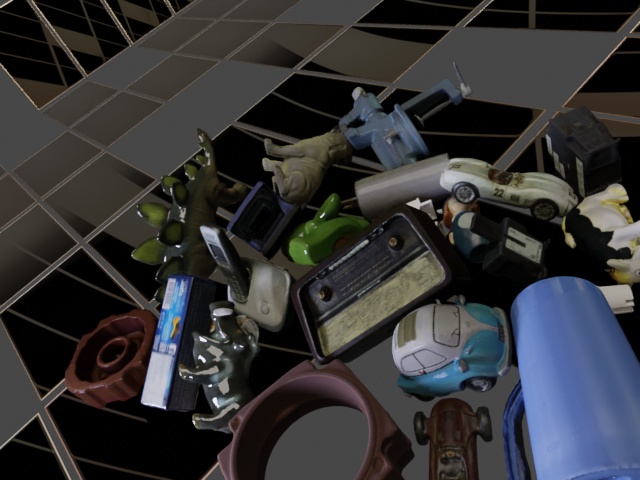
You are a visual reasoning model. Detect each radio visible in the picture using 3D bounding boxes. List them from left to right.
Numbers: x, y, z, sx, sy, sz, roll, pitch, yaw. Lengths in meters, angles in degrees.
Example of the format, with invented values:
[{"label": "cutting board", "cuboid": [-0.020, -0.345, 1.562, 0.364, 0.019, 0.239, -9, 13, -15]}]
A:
[{"label": "radio", "cuboid": [0.073, 0.061, 0.728, 0.229, 0.073, 0.131, -38, 61, 24]}]

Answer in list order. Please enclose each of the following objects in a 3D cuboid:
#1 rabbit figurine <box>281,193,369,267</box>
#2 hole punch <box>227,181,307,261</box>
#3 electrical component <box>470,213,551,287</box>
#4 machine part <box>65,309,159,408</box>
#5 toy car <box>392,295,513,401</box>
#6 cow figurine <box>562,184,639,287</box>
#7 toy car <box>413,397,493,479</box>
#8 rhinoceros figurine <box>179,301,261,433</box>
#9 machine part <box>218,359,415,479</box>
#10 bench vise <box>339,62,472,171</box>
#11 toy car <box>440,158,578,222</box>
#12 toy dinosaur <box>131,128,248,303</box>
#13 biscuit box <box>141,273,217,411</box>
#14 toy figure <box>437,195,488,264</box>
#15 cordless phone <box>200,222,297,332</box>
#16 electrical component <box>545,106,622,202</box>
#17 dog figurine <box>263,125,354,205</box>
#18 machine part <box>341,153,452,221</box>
[{"label": "rabbit figurine", "cuboid": [-0.002, -0.003, 0.901, 0.159, 0.121, 0.170, -52, 30, -17]}, {"label": "hole punch", "cuboid": [-0.094, -0.032, 0.958, 0.092, 0.115, 0.142, 31, 84, 7]}, {"label": "electrical component", "cuboid": [0.252, 0.012, 0.736, 0.119, 0.047, 0.075, 23, 54, -3]}, {"label": "machine part", "cuboid": [-0.348, 0.201, 0.930, 0.179, 0.056, 0.179, -16, 40, 14]}, {"label": "toy car", "cuboid": [0.143, 0.126, 0.655, 0.162, 0.103, 0.109, -31, 32, 40]}, {"label": "cow figurine", "cuboid": [0.382, 0.007, 0.697, 0.098, 0.068, 0.167, -23, 36, 16]}, {"label": "toy car", "cuboid": [0.144, 0.263, 0.576, 0.089, 0.053, 0.202, -7, 42, 19]}, {"label": "rhinoceros figurine", "cuboid": [-0.137, 0.180, 0.768, 0.112, 0.073, 0.190, -21, 64, 11]}, {"label": "machine part", "cuboid": [-0.008, 0.257, 0.645, 0.201, 0.087, 0.201, -36, 39, -11]}, {"label": "bench vise", "cuboid": [0.166, -0.234, 1.020, 0.241, 0.128, 0.224, -32, 54, 11]}, {"label": "toy car", "cuboid": [0.285, -0.080, 0.817, 0.202, 0.056, 0.073, 15, 35, 19]}, {"label": "toy dinosaur", "cuboid": [-0.228, 0.017, 0.948, 0.105, 0.198, 0.471, -11, 74, 36]}, {"label": "biscuit box", "cuboid": [-0.215, 0.155, 0.832, 0.059, 0.062, 0.202, 0, 74, 32]}, {"label": "toy figure", "cuboid": [0.228, -0.027, 0.838, 0.064, 0.057, 0.155, 9, 36, -15]}, {"label": "cordless phone", "cuboid": [-0.110, 0.048, 0.852, 0.147, 0.184, 0.089, 17, 53, 42]}, {"label": "electrical component", "cuboid": [0.390, -0.129, 0.802, 0.058, 0.114, 0.134, -21, 42, 7]}, {"label": "dog figurine", "cuboid": [-0.005, -0.138, 1.076, 0.191, 0.121, 0.172, -12, 80, -13]}, {"label": "machine part", "cuboid": [0.150, -0.090, 0.933, 0.243, 0.079, 0.079, -16, 41, 15]}]
